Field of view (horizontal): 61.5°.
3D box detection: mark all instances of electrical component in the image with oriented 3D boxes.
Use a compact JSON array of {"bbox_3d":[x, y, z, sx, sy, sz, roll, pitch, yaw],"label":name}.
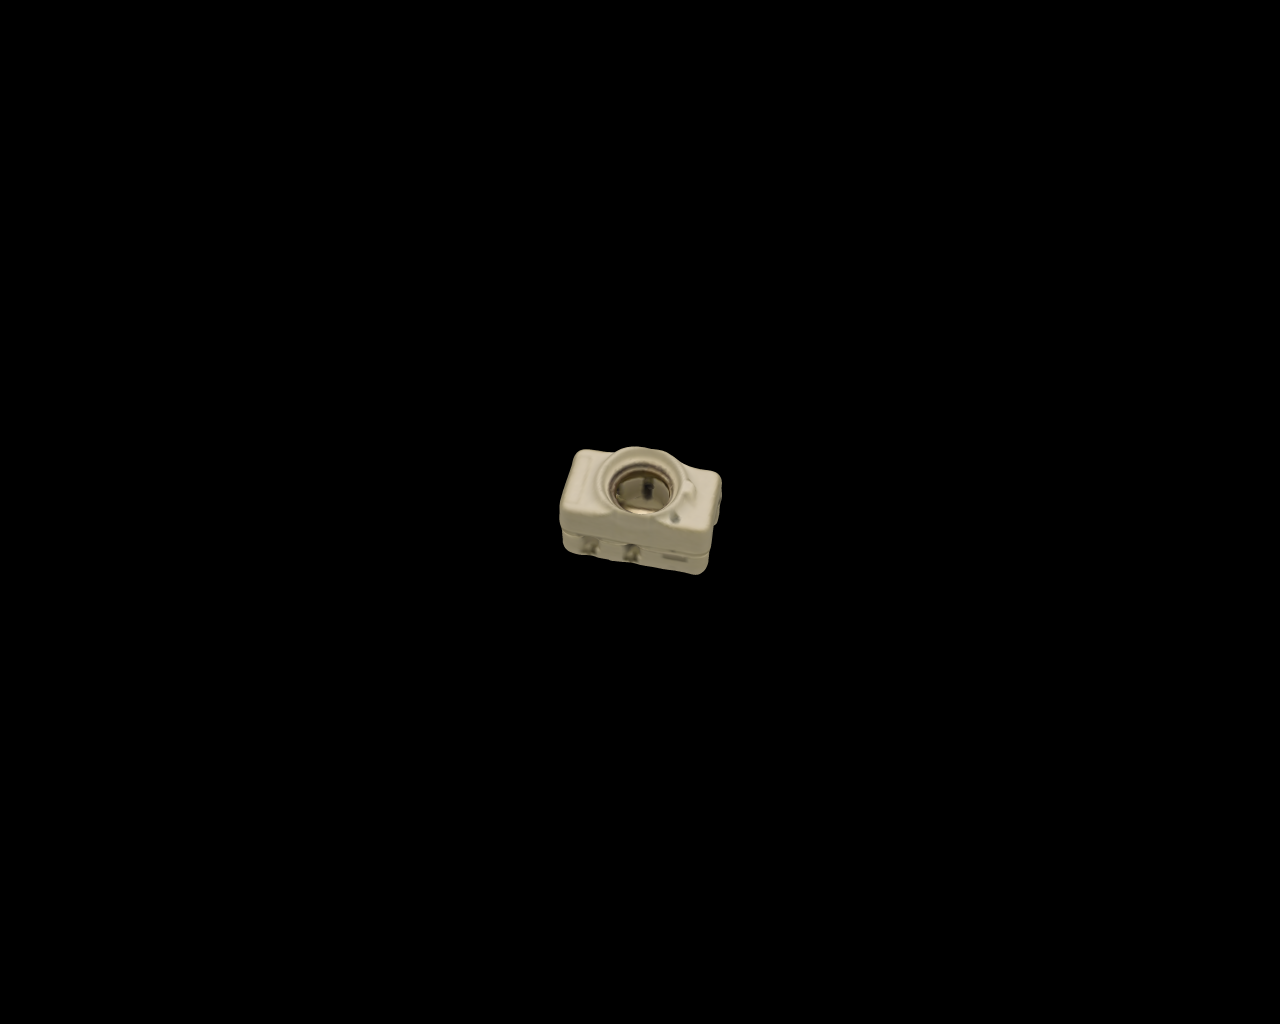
[{"bbox_3d":[0.001,-0.003,0.650,0.089,0.050,0.055,10,-36,8],"label":"electrical component"}]
